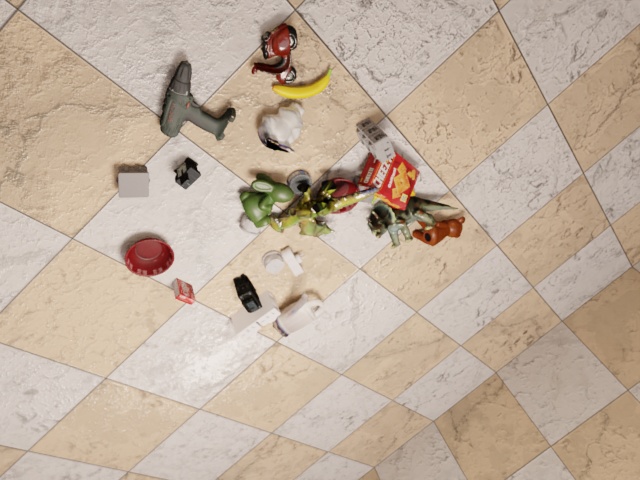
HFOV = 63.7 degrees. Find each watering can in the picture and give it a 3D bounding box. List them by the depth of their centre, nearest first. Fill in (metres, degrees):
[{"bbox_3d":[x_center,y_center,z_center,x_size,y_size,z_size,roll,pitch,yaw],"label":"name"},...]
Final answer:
[{"bbox_3d":[-0.097,0.299,2.103,0.224,0.105,0.342,-31,157,2],"label":"watering can"}]

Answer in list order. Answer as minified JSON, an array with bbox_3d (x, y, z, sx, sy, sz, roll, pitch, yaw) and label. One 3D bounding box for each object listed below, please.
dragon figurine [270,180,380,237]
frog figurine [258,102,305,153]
[{"bbox_3d":[0.006,-0.093,1.848,0.410,0.125,0.237,-5,150,-2],"label":"dragon figurine"},{"bbox_3d":[-0.122,-0.366,1.638,0.136,0.122,0.161,20,80,-26],"label":"frog figurine"}]
